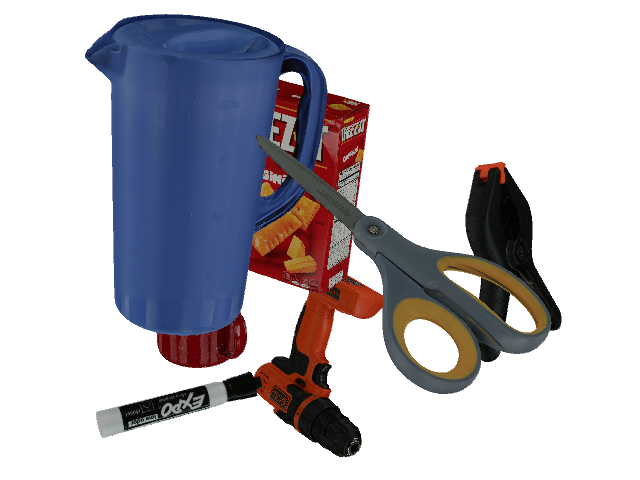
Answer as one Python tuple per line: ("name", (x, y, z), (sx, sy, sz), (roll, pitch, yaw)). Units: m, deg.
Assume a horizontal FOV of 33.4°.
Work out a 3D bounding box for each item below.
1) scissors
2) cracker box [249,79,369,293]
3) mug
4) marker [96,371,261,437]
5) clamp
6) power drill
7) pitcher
("scissors", (0.024, 0.013, 0.572), (0.202, 0.016, 0.096), (28, 52, 16))
("cracker box", (-0.043, -0.064, 1.194), (0.164, 0.214, 0.072), (19, 28, 24))
("mug", (-0.110, 0.074, 1.028), (0.093, 0.081, 0.117), (-22, 35, -39))
("marker", (-0.100, 0.117, 0.767), (0.121, 0.020, 0.020), (-13, 4, -20))
("clamp", (0.158, 0.021, 0.939), (0.039, 0.171, 0.120), (-11, 12, 39))
("power drill", (0.007, 0.136, 1.241), (0.057, 0.188, 0.185), (15, 11, -44))
("pitcher", (-0.095, -0.051, 0.855), (0.149, 0.243, 0.144), (18, 26, 22))
